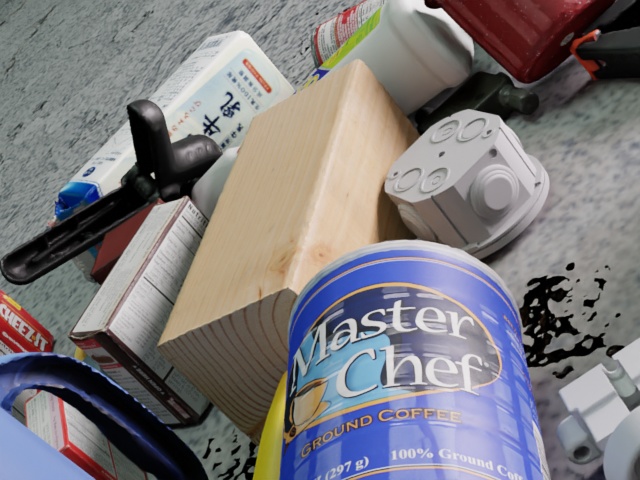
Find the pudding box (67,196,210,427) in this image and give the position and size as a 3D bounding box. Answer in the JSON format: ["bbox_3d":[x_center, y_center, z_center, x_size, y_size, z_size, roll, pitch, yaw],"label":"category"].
[{"bbox_3d":[-0.088,0.043,0.653,0.039,0.090,0.113,-16,36,40],"label":"pudding box"}]

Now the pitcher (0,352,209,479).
[{"bbox_3d":[-0.142,0.121,0.428,0.145,0.242,0.149,-35,32,3],"label":"pitcher"}]

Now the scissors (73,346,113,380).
[{"bbox_3d":[-0.160,0.107,0.733,0.096,0.016,0.201,-33,33,46],"label":"scissors"}]

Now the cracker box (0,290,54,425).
[{"bbox_3d":[-0.288,0.149,0.778,0.164,0.072,0.214,-35,26,11],"label":"cracker box"}]

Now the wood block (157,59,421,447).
[{"bbox_3d":[-0.003,0.001,0.606,0.091,0.090,0.206,-24,31,30],"label":"wood block"}]

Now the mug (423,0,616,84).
[{"bbox_3d":[0.126,-0.155,0.629,0.093,0.081,0.117,-33,-16,-34],"label":"mug"}]

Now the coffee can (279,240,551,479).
[{"bbox_3d":[0.035,0.081,0.414,0.103,0.102,0.140,-30,28,20],"label":"coffee can"}]

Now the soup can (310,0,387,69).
[{"bbox_3d":[0.053,-0.150,0.790,0.102,0.068,0.068,-23,31,32],"label":"soup can"}]

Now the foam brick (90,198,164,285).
[{"bbox_3d":[-0.106,0.022,0.726,0.051,0.078,0.053,-32,27,22],"label":"foam brick"}]

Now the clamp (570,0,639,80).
[{"bbox_3d":[0.221,-0.143,0.585,0.172,0.039,0.120,-16,33,41],"label":"clamp"}]

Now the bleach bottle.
[{"bbox_3d":[-0.010,-0.071,0.738,0.251,0.068,0.102,-38,13,25],"label":"bleach bottle"}]

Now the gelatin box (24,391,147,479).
[{"bbox_3d":[-0.131,0.125,0.602,0.030,0.073,0.089,-41,26,-1],"label":"gelatin box"}]

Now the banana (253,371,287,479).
[{"bbox_3d":[-0.014,0.134,0.447,0.197,0.037,0.070,-86,9,-63],"label":"banana"}]

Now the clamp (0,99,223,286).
[{"bbox_3d":[-0.133,-0.032,0.779,0.165,0.036,0.209,-43,-11,14],"label":"clamp"}]
